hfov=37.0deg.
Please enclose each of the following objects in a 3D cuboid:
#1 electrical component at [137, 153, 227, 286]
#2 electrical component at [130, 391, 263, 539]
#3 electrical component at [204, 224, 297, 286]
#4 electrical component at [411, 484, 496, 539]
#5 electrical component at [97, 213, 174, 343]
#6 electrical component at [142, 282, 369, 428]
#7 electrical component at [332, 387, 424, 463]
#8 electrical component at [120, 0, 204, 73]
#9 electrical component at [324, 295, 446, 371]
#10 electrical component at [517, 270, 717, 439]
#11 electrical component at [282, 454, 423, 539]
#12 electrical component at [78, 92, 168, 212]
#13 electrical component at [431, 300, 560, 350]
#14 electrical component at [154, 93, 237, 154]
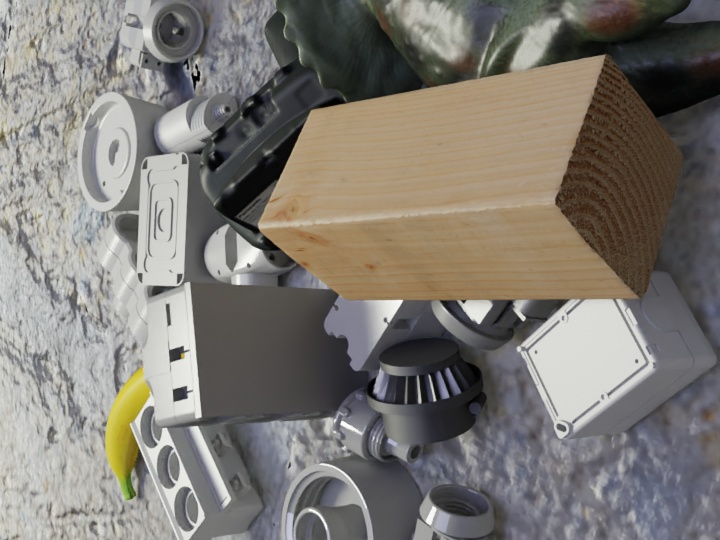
[{"bbox_3d":[-0.144,-0.040,0.915,0.078,0.057,0.113,0,88,48],"label":"electrical component"},{"bbox_3d":[-0.133,0.160,0.885,0.078,0.063,0.121,-54,51,31],"label":"electrical component"},{"bbox_3d":[-0.084,0.002,0.855,0.077,0.043,0.079,-12,78,47],"label":"electrical component"},{"bbox_3d":[0.059,0.170,0.684,0.066,0.048,0.055,28,115,45],"label":"electrical component"},{"bbox_3d":[-0.200,0.021,0.976,0.073,0.052,0.138,-56,50,30],"label":"electrical component"},{"bbox_3d":[-0.071,0.061,0.757,0.062,0.150,0.089,-18,74,45],"label":"electrical component"},{"bbox_3d":[0.015,0.112,0.738,0.062,0.048,0.048,24,106,39],"label":"electrical component"},{"bbox_3d":[-0.176,-0.217,0.963,0.057,0.058,0.078,25,106,49],"label":"electrical component"},{"bbox_3d":[0.027,0.020,0.721,0.050,0.056,0.089,52,124,37],"label":"electrical component"},{"bbox_3d":[0.139,0.050,0.595,0.096,0.061,0.061,-50,51,42],"label":"electrical component"},{"bbox_3d":[-0.011,0.183,0.749,0.108,0.060,0.108,-4,84,48],"label":"electrical component"},{"bbox_3d":[-0.206,-0.105,0.986,0.108,0.060,0.108,-4,84,48],"label":"electrical component"},{"bbox_3d":[0.080,0.012,0.661,0.078,0.058,0.057,53,121,36],"label":"electrical component"},{"bbox_3d":[-0.137,-0.126,0.923,0.081,0.043,0.043,-16,76,46],"label":"electrical component"}]
